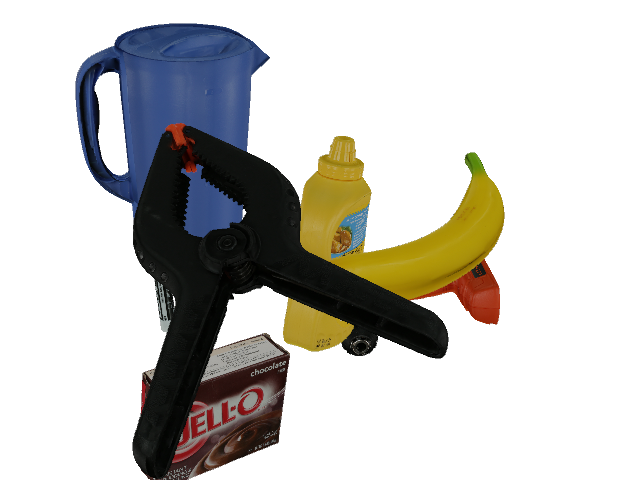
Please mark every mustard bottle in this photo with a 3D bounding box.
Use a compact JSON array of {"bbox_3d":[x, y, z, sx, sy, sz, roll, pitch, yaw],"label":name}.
[{"bbox_3d":[0.010,-0.001,0.974,0.058,0.192,0.096,17,22,23],"label":"mustard bottle"}]

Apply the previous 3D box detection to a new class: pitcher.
[{"bbox_3d":[-0.144,-0.086,1.063,0.149,0.243,0.144,13,28,20],"label":"pitcher"}]

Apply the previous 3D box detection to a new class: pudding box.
[{"bbox_3d":[-0.081,0.128,0.808,0.113,0.090,0.039,-17,40,-36],"label":"pudding box"}]

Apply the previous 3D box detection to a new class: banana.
[{"bbox_3d":[0.074,0.004,0.752,0.070,0.037,0.197,36,48,24],"label":"banana"}]

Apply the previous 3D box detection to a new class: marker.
[{"bbox_3d":[-0.176,0.045,1.189,0.020,0.121,0.020,-4,24,2],"label":"marker"}]

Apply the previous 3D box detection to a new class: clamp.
[{"bbox_3d":[-0.035,0.012,0.574,0.164,0.210,0.036,-16,-37,-4],"label":"clamp"}]

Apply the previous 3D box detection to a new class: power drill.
[{"bbox_3d":[0.101,0.065,1.192,0.187,0.057,0.184,-4,28,-4],"label":"power drill"}]
